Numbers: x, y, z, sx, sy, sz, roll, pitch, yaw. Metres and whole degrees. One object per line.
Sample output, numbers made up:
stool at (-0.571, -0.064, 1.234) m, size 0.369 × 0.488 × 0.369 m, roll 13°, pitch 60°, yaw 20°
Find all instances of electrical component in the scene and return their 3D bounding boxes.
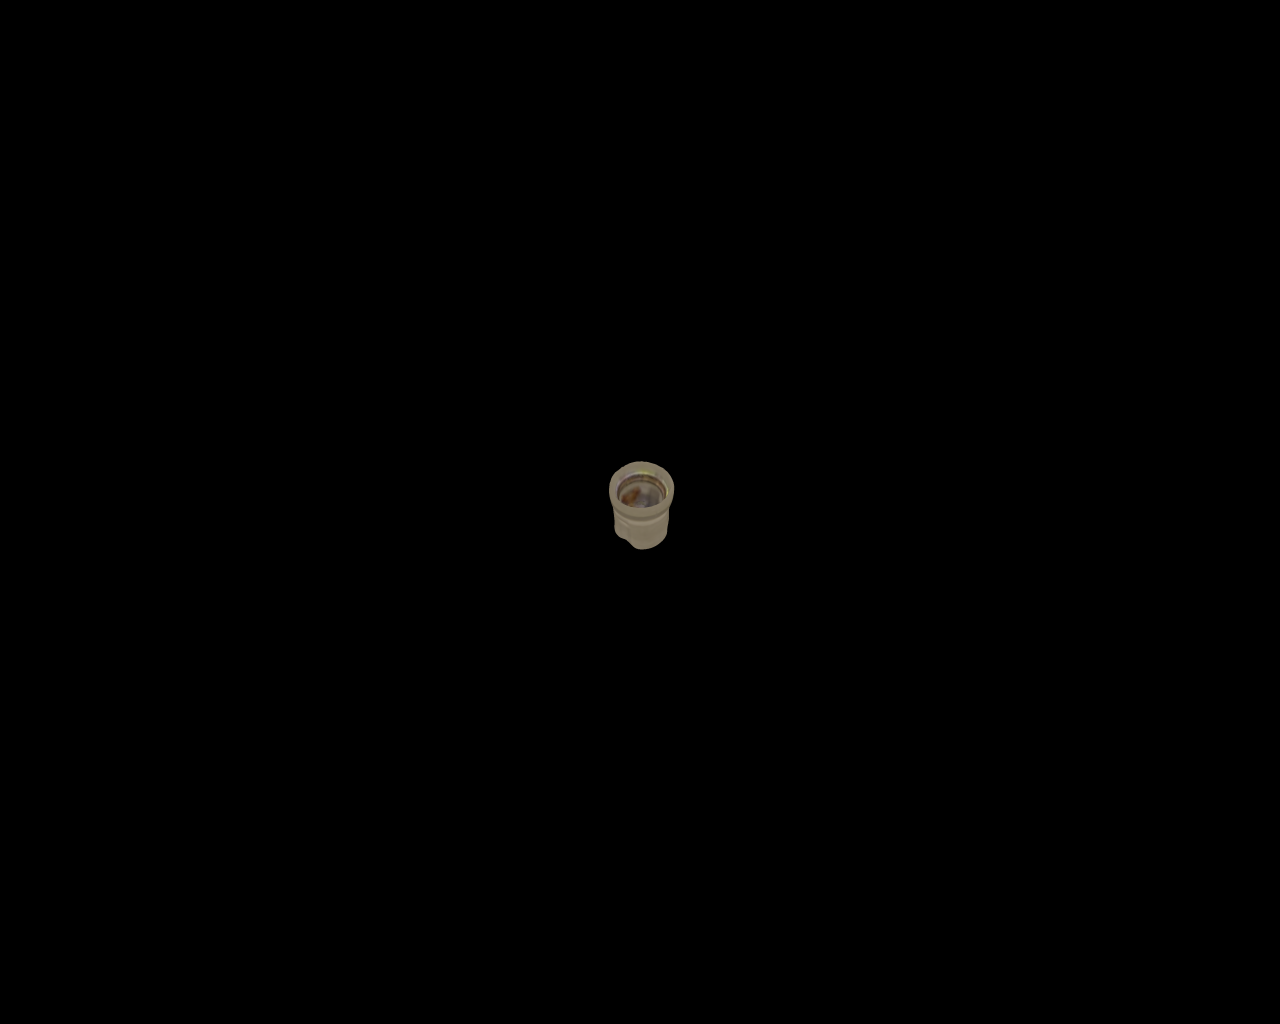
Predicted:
electrical component at (0.001, -0.003, 0.650) m, size 0.040 × 0.040 × 0.046 m, roll 0°, pitch -39°, yaw 0°
